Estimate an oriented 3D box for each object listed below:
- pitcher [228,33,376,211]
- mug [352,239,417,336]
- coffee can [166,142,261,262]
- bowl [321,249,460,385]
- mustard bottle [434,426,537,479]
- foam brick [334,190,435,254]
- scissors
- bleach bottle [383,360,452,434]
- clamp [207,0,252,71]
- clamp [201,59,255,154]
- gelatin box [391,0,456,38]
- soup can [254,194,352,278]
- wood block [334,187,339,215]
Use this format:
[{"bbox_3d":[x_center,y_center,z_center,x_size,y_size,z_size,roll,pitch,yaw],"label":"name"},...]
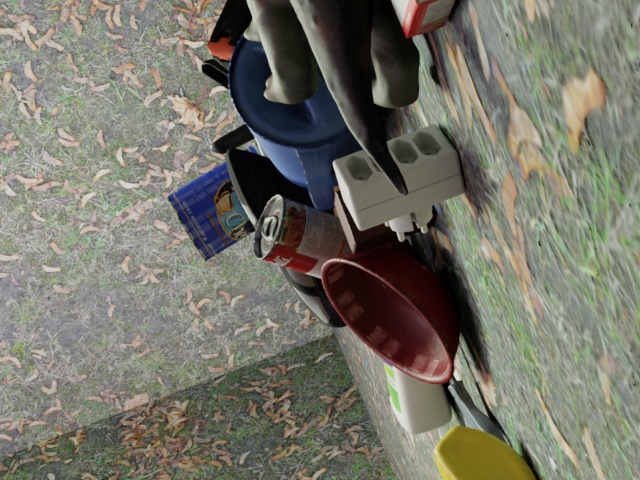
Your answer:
[{"bbox_3d":[-0.007,-0.116,1.052,0.145,0.149,0.243,34,174,9],"label":"pitcher"},{"bbox_3d":[0.063,0.052,1.132,0.081,0.093,0.117,-106,35,-48],"label":"mug"},{"bbox_3d":[-0.119,-0.050,1.417,0.103,0.140,0.103,58,176,6],"label":"coffee can"},{"bbox_3d":[0.078,0.061,1.013,0.162,0.055,0.162,38,157,18],"label":"bowl"},{"bbox_3d":[0.160,0.251,0.996,0.096,0.058,0.191,29,155,31],"label":"mustard bottle"},{"bbox_3d":[0.058,-0.027,0.956,0.053,0.078,0.051,91,159,-78],"label":"foam brick"},{"bbox_3d":[0.143,0.154,1.043,0.202,0.016,0.096,64,171,7],"label":"scissors"},{"bbox_3d":[0.095,0.102,1.273,0.102,0.068,0.251,-117,10,-68],"label":"bleach bottle"},{"bbox_3d":[-0.060,-0.230,1.057,0.209,0.036,0.165,-53,-30,-63],"label":"clamp"},{"bbox_3d":[-0.064,-0.146,1.280,0.039,0.171,0.120,147,130,-62],"label":"clamp"},{"bbox_3d":[0.051,-0.171,0.619,0.073,0.030,0.089,94,156,-85],"label":"gelatin box"},{"bbox_3d":[-0.007,0.001,1.077,0.069,0.102,0.068,-49,31,44],"label":"soup can"},{"bbox_3d":[0.024,-0.031,1.376,0.091,0.090,0.206,75,174,-60],"label":"wood block"}]
